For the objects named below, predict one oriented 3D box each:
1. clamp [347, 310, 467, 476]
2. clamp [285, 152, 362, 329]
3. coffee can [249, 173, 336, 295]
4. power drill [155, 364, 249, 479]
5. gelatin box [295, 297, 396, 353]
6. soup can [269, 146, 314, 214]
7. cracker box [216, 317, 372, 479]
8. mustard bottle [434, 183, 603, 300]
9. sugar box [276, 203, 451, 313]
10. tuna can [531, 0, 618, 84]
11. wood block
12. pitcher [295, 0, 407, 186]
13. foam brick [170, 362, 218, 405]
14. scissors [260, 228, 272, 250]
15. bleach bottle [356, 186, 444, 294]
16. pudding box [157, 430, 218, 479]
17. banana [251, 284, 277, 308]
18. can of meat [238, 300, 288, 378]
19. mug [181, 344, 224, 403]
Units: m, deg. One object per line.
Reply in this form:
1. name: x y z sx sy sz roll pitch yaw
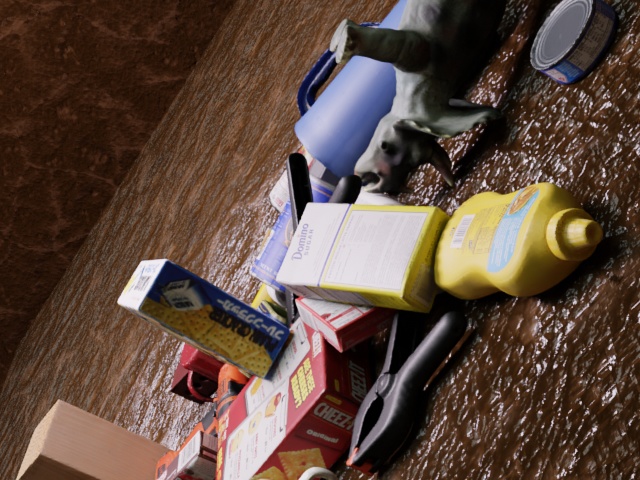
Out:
1. clamp: 0.077 0.132 0.972 0.171 0.039 0.120 -69 13 -15
2. clamp: -0.005 0.011 1.173 0.165 0.036 0.210 -165 79 -66
3. coffee can: -0.008 0.002 1.287 0.140 0.102 0.103 -62 18 1
4. power drill: -0.138 0.262 1.340 0.188 0.057 0.184 -53 16 17
5. gelatin box: 0.029 0.071 1.072 0.073 0.030 0.089 -27 30 -19
6. soup can: -0.018 -0.081 1.489 0.102 0.068 0.068 -53 20 26
7. cracker box: -0.030 0.190 1.126 0.214 0.072 0.164 -52 21 25
8. mustard bottle: 0.168 0.001 0.882 0.096 0.058 0.192 -63 17 -14
9. sugar box: 0.043 0.014 1.025 0.177 0.048 0.093 4 66 50
10. tuna can: 0.239 -0.190 1.004 0.086 0.033 0.086 -52 21 29
11. wood block: -0.283 0.308 1.420 0.090 0.206 0.090 -47 23 38
12. pitcher: 0.083 -0.191 1.264 0.243 0.149 0.145 -52 14 19
13. foam brick: -0.172 0.191 1.537 0.078 0.053 0.051 -47 23 41
14. scissors: -0.066 0.035 1.533 0.096 0.016 0.201 -52 21 28
15. bleach bottle: 0.073 0.014 1.116 0.102 0.068 0.251 -64 21 6
16. pudding box: -0.130 0.280 1.234 0.114 0.090 0.039 -49 23 32
17. banana: -0.066 0.069 1.426 0.197 0.037 0.069 -62 -10 -19
18. can of meat: -0.065 0.128 1.332 0.084 0.057 0.102 -60 18 2
19. mug: -0.141 0.162 1.446 0.093 0.081 0.117 -15 49 66
